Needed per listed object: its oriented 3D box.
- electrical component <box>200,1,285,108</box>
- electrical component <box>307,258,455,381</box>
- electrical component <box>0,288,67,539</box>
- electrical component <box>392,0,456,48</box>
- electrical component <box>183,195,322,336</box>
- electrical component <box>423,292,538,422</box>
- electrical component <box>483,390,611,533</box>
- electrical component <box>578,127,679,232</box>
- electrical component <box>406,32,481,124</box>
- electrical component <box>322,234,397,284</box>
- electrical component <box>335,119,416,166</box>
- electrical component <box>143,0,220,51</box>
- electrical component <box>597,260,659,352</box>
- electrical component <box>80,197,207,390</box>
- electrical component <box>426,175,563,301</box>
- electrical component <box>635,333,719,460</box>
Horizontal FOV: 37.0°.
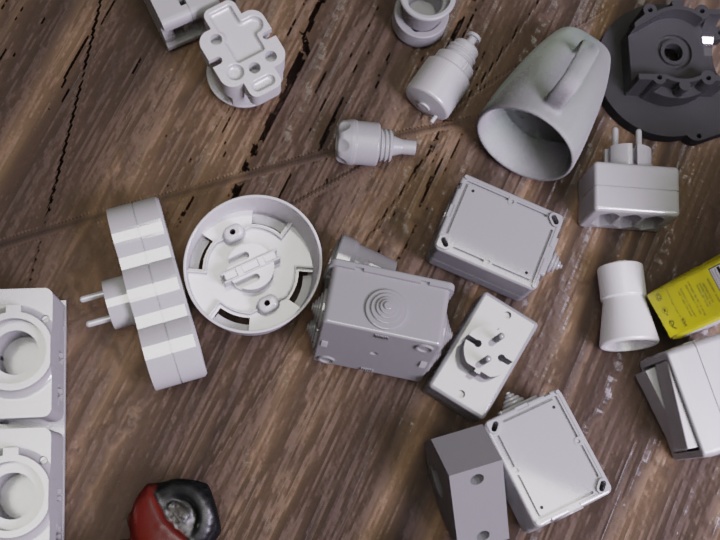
[{"bbox_3d":[-0.089,-0.158,0.822,0.058,0.057,0.078,-30,82,-11],"label":"electrical component"},{"bbox_3d":[0.014,0.039,0.768,0.100,0.099,0.048,12,66,-2],"label":"electrical component"},{"bbox_3d":[-0.264,0.109,0.747,0.105,0.060,0.186,-2,78,-5],"label":"electrical component"},{"bbox_3d":[0.049,-0.205,0.845,0.045,0.055,0.045,1,78,-5],"label":"electrical component"},{"bbox_3d":[-0.079,-0.001,0.785,0.099,0.064,0.099,1,78,-5],"label":"electrical component"},{"bbox_3d":[0.090,0.061,0.781,0.047,0.075,0.083,32,77,2],"label":"electrical component"},{"bbox_3d":[0.128,0.134,0.779,0.062,0.061,0.096,-23,73,-9],"label":"electrical component"},{"bbox_3d":[0.208,-0.074,0.836,0.066,0.047,0.076,4,76,-4],"label":"electrical component"},{"bbox_3d":[0.069,-0.154,0.844,0.040,0.040,0.078,35,77,3],"label":"electrical component"},{"bbox_3d":[0.000,0.000,0.805,0.046,0.040,0.040,23,77,-6],"label":"electrical component"},{"bbox_3d":[0.013,-0.097,0.830,0.061,0.035,0.035,4,77,-7],"label":"electrical component"},{"bbox_3d":[-0.143,-0.227,0.836,0.056,0.050,0.089,-25,81,-10],"label":"electrical component"},{"bbox_3d":[0.201,0.026,0.817,0.044,0.044,0.065,-1,73,-5],"label":"electrical component"},{"bbox_3d":[-0.164,0.021,0.779,0.074,0.052,0.138,-16,80,-8],"label":"electrical component"},{"bbox_3d":[0.105,-0.019,0.807,0.096,0.061,0.061,23,77,0],"label":"electrical component"},{"bbox_3d":[0.252,0.101,0.793,0.061,0.061,0.096,-16,80,-8],"label":"electrical component"}]
